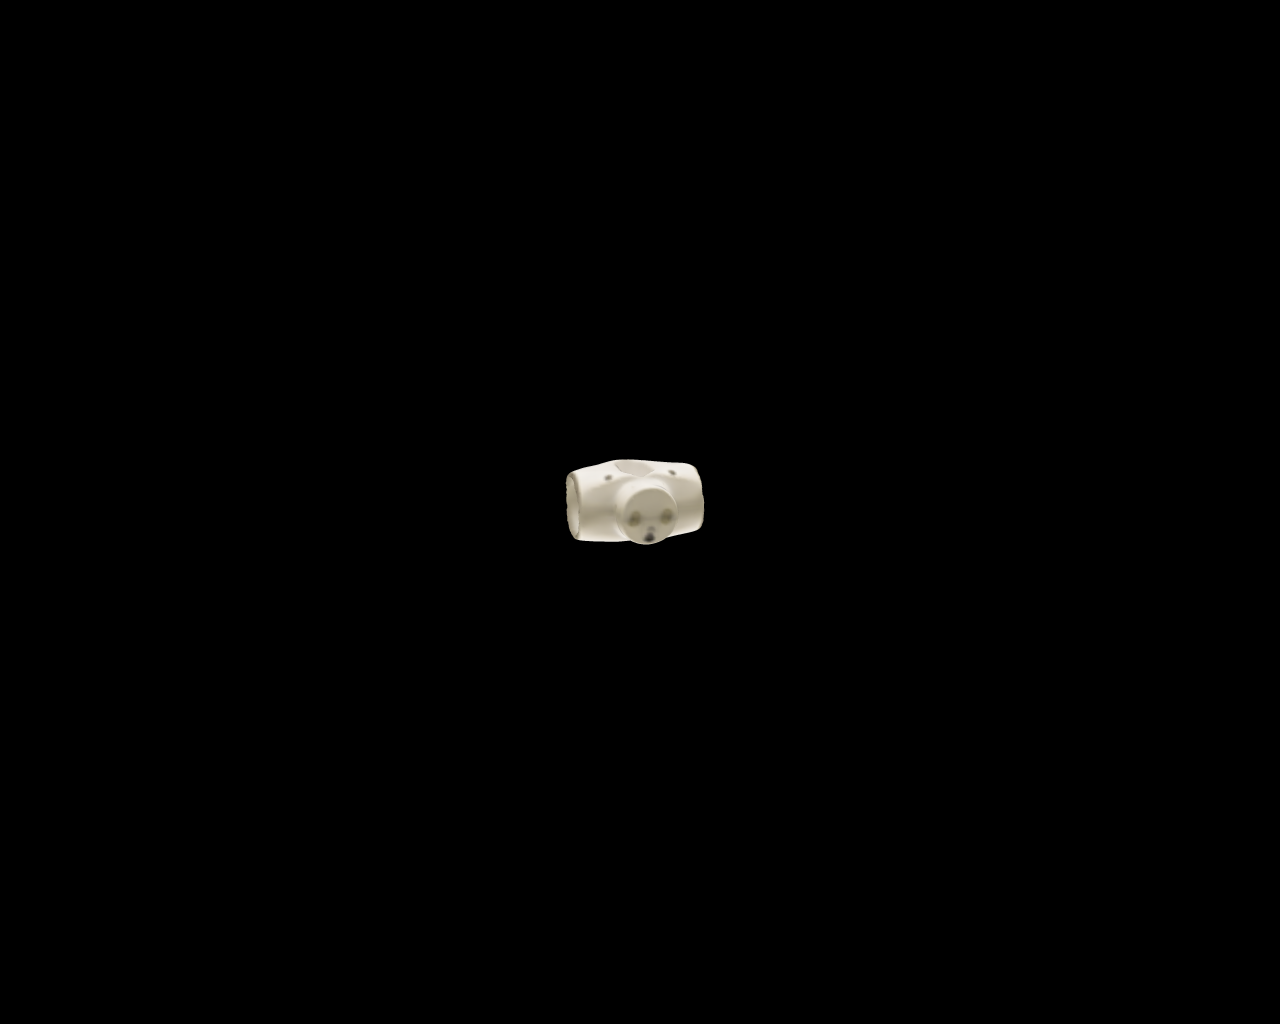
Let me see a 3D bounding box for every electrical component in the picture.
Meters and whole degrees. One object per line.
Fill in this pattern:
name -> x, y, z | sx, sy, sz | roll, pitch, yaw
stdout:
electrical component -> 0.001, -0.003, 0.650 | 0.077, 0.043, 0.079 | -4, 16, -14
